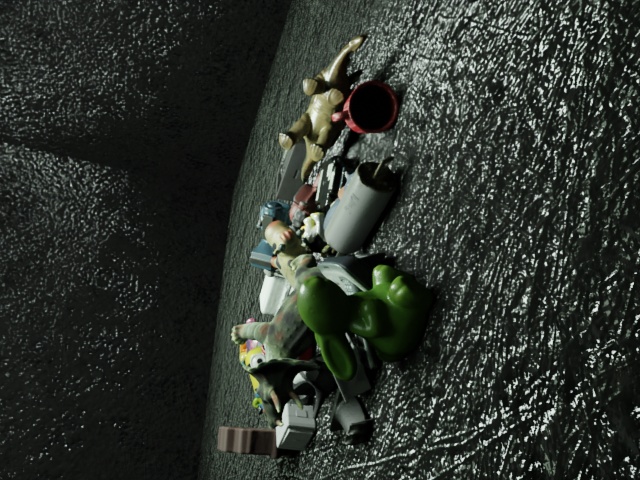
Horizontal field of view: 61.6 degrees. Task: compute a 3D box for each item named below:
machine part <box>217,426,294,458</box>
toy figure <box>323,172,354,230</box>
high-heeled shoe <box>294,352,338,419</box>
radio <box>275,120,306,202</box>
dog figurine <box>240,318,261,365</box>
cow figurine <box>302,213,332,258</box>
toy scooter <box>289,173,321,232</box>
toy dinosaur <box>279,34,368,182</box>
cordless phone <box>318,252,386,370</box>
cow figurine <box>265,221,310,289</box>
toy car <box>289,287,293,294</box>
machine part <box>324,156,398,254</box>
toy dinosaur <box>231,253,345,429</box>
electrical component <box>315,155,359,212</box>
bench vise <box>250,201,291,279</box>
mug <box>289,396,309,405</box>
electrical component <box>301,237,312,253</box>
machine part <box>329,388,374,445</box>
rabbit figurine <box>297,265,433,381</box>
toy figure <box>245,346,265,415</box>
[{"bbox_3d":[-0.141,0.445,1.188,0.179,0.179,0.056,138,140,-66],"label":"machine part"},{"bbox_3d":[0.053,-0.073,1.064,0.058,0.064,0.154,-37,-18,-50],"label":"toy figure"},{"bbox_3d":[-0.016,0.243,1.053,0.249,0.086,0.145,-151,77,-70],"label":"high-heeled shoe"},{"bbox_3d":[-0.073,-0.237,1.612,0.229,0.073,0.131,117,159,-44],"label":"radio"},{"bbox_3d":[-0.146,0.306,1.428,0.219,0.108,0.191,-124,48,-66],"label":"dog figurine"},{"bbox_3d":[-0.001,-0.003,1.202,0.167,0.068,0.098,147,122,-72],"label":"cow figurine"},{"bbox_3d":[-0.030,-0.079,1.276,0.135,0.075,0.183,-52,-6,-51],"label":"toy scooter"},{"bbox_3d":[0.009,-0.256,1.173,0.198,0.105,0.471,-50,-5,-41],"label":"toy dinosaur"},{"bbox_3d":[0.062,0.113,0.885,0.146,0.089,0.184,168,93,-74],"label":"cordless phone"},{"bbox_3d":[-0.054,0.045,1.162,0.085,0.194,0.127,-37,11,-21],"label":"cow figurine"},{"bbox_3d":[-0.061,0.194,1.285,0.074,0.056,0.201,-122,45,-68],"label":"toy car"},{"bbox_3d":[0.069,-0.054,0.953,0.243,0.079,0.079,118,158,-46],"label":"machine part"},{"bbox_3d":[-0.024,0.133,0.982,0.192,0.131,0.405,7,58,54],"label":"toy dinosaur"},{"bbox_3d":[0.037,-0.118,1.158,0.134,0.058,0.114,-177,96,-75],"label":"electrical component"},{"bbox_3d":[-0.107,-0.019,1.487,0.240,0.129,0.223,-50,-42,-58],"label":"bench vise"},{"bbox_3d":[-0.070,0.349,1.167,0.110,0.081,0.107,-117,33,-61],"label":"mug"},{"bbox_3d":[-0.040,0.037,1.375,0.063,0.021,0.094,128,139,-49],"label":"electrical component"},{"bbox_3d":[0.046,0.286,0.872,0.139,0.039,0.084,-164,94,-77],"label":"machine part"},{"bbox_3d":[0.045,0.103,0.749,0.121,0.170,0.159,-117,41,-67],"label":"rabbit figurine"},{"bbox_3d":[-0.125,0.340,1.266,0.089,0.082,0.180,-21,86,42],"label":"toy figure"}]
